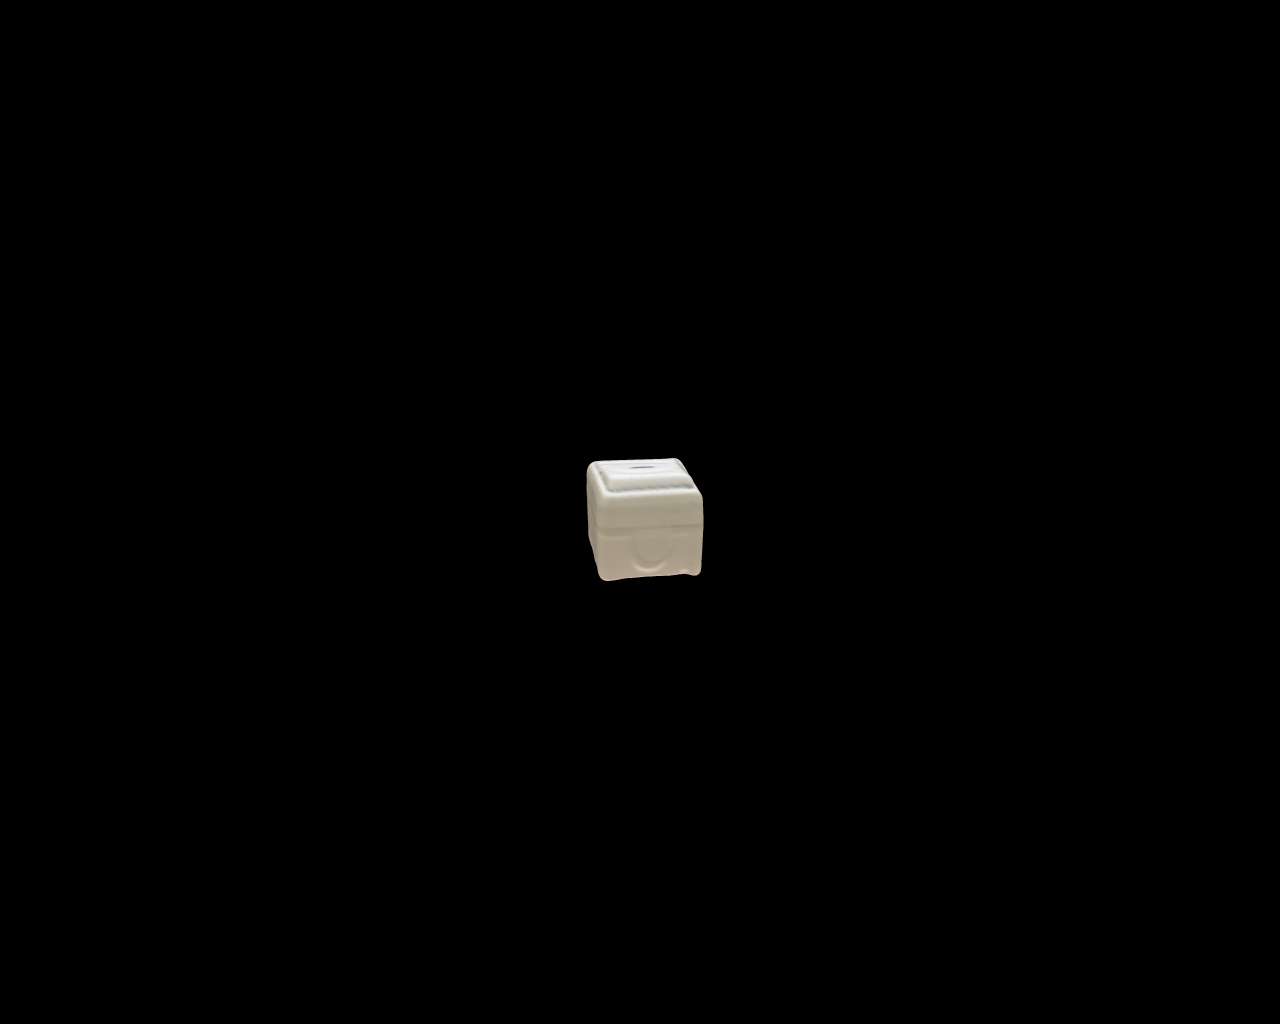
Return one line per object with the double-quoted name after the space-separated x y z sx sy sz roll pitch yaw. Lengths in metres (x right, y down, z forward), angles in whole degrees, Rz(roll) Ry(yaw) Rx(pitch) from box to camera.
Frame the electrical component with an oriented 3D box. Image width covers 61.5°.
0.001 -0.003 0.650 0.062 0.061 0.096 -2 18 -7 "electrical component"
